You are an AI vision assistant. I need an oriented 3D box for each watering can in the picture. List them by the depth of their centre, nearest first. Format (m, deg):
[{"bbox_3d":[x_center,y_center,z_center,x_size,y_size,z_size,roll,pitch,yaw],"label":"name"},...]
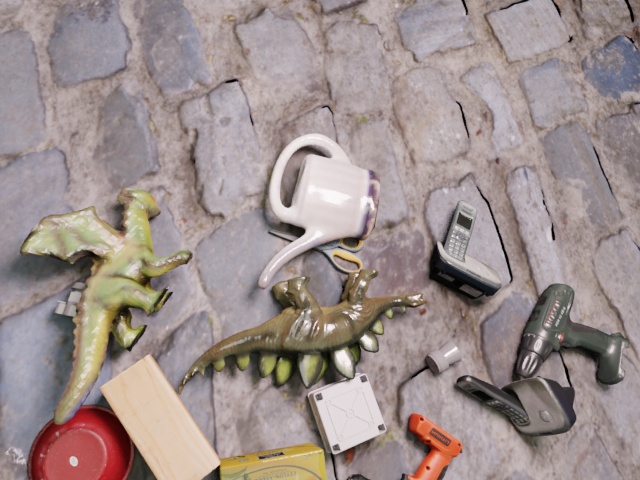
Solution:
[{"bbox_3d":[0.003,-0.051,1.012,0.224,0.354,0.102,13,-23,-8],"label":"watering can"}]

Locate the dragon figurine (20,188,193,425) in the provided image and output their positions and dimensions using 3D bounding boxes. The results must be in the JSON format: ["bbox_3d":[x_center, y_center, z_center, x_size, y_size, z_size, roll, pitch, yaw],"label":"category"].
[{"bbox_3d":[-0.372,0.059,0.849,0.242,0.419,0.120,36,-43,-6],"label":"dragon figurine"}]
